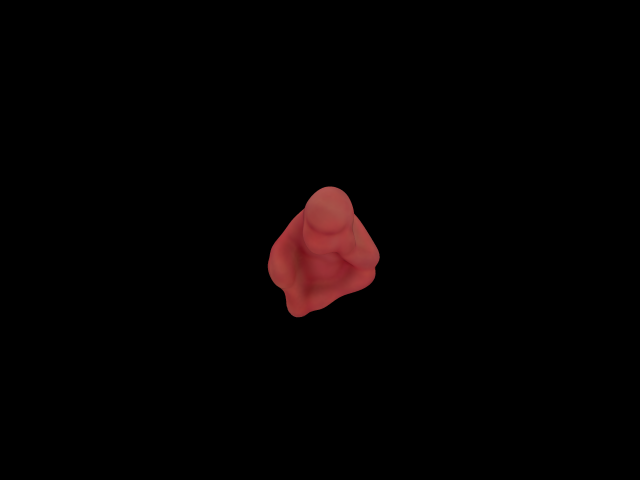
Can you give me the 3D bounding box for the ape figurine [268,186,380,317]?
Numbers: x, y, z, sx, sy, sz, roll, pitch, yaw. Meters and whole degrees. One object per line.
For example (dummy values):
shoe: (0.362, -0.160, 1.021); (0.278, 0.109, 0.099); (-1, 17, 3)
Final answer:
ape figurine: (0.004, 0.001, 0.400); (0.077, 0.092, 0.076); (11, 51, 9)
